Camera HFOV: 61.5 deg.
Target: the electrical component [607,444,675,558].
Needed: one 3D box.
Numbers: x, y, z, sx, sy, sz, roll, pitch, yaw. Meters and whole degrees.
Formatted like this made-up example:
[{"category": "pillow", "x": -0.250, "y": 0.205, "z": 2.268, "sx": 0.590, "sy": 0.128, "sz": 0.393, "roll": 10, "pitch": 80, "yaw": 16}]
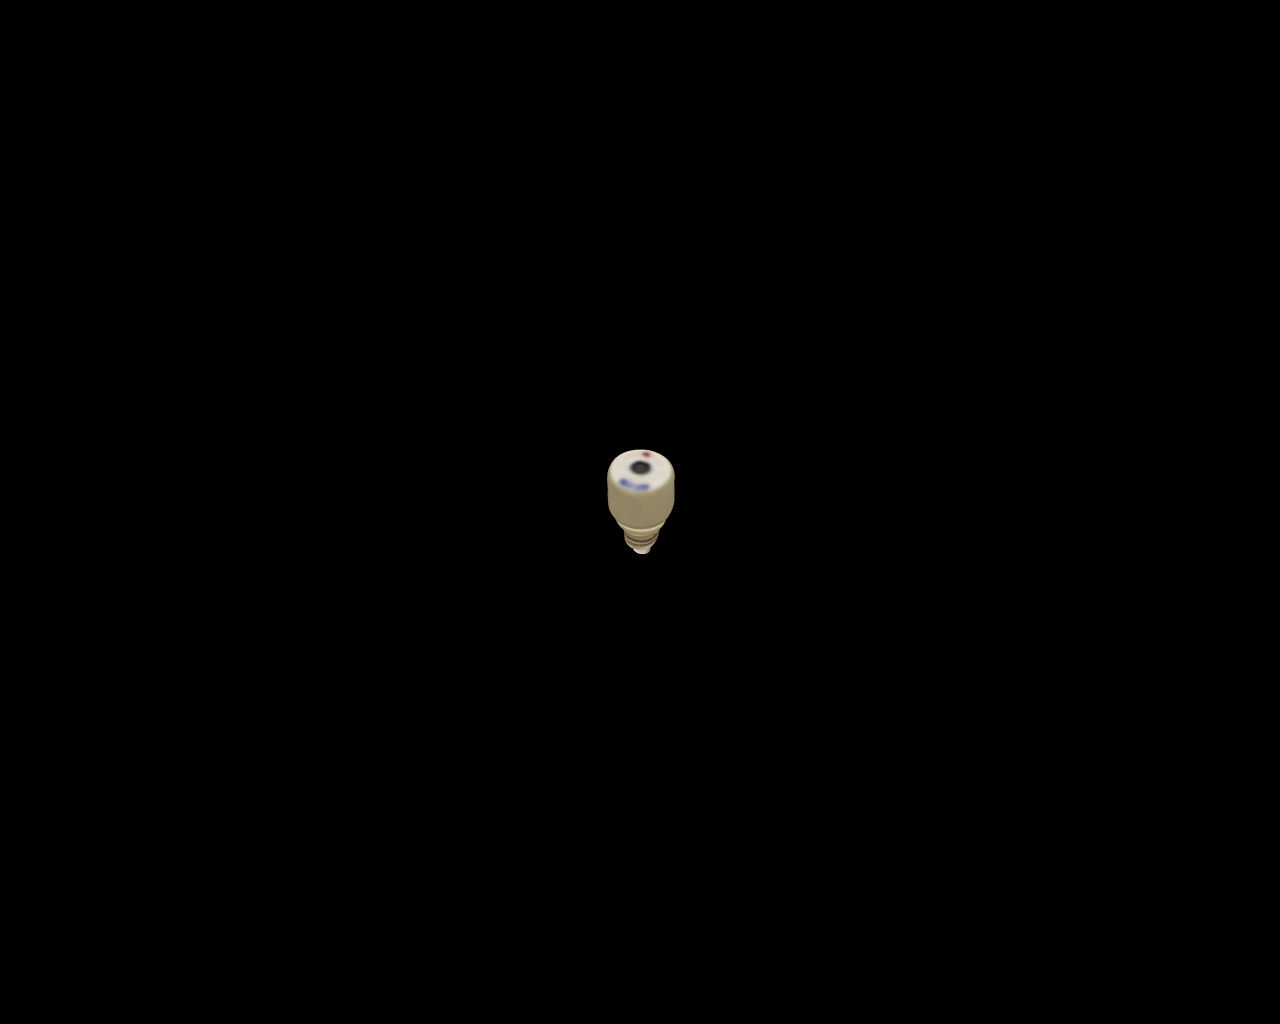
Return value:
[{"category": "electrical component", "x": 0.001, "y": -0.003, "z": 0.650, "sx": 0.040, "sy": 0.040, "sz": 0.078, "roll": 0, "pitch": -44, "yaw": 0}]
